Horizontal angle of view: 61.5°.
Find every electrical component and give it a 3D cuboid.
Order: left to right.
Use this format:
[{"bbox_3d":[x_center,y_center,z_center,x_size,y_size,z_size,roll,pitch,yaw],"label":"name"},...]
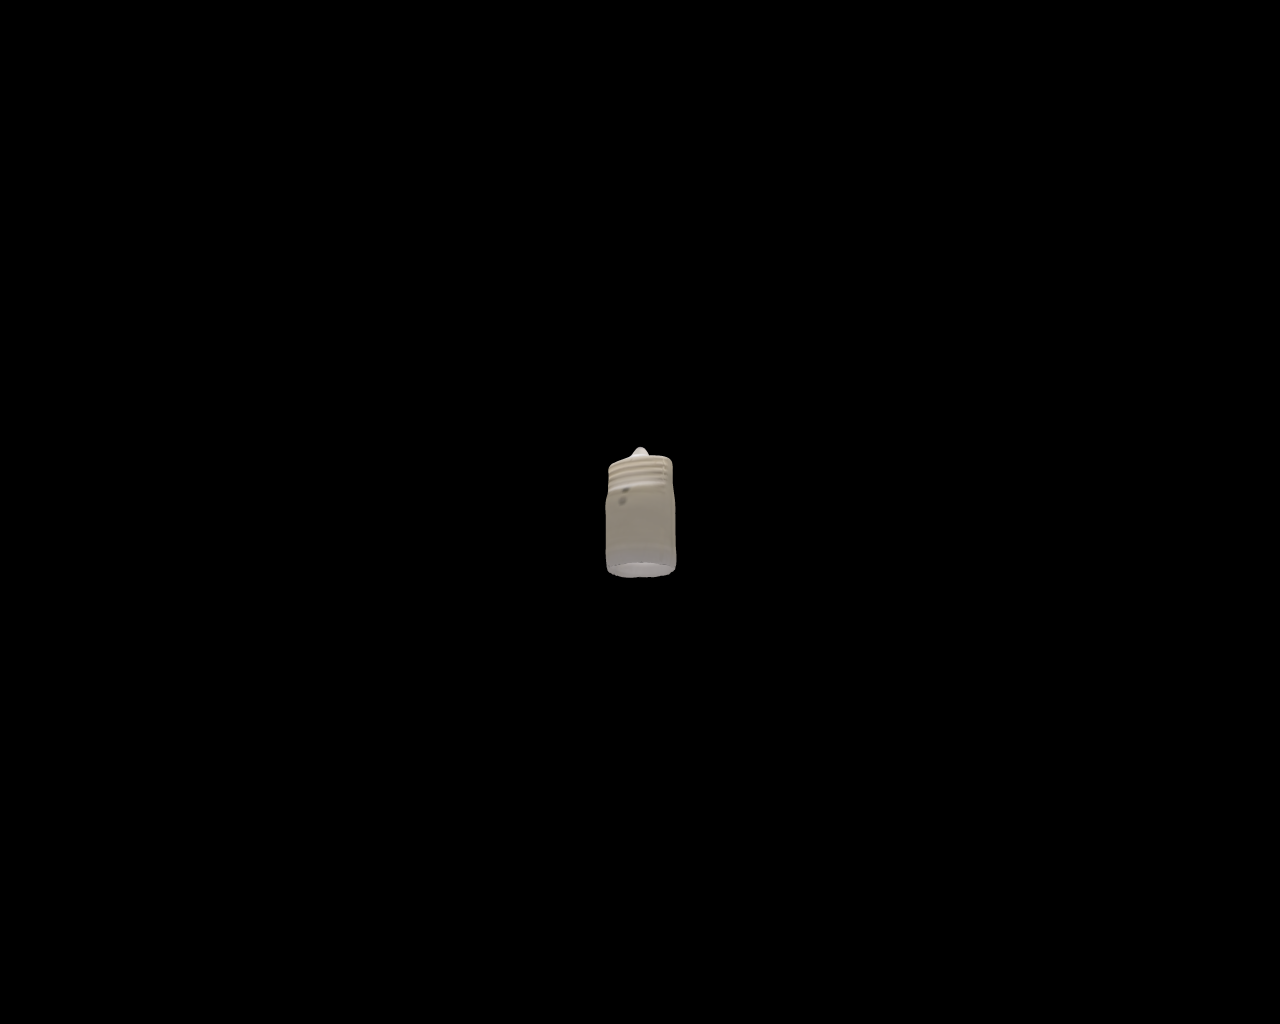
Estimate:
[{"bbox_3d":[0.001,-0.003,0.650,0.043,0.081,0.043,0,-16,0],"label":"electrical component"}]
